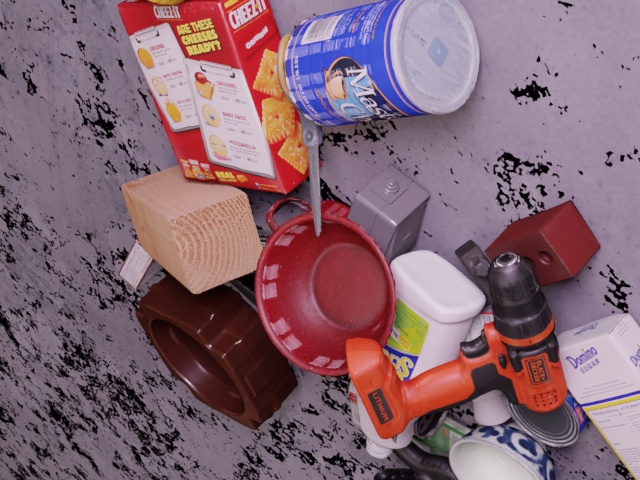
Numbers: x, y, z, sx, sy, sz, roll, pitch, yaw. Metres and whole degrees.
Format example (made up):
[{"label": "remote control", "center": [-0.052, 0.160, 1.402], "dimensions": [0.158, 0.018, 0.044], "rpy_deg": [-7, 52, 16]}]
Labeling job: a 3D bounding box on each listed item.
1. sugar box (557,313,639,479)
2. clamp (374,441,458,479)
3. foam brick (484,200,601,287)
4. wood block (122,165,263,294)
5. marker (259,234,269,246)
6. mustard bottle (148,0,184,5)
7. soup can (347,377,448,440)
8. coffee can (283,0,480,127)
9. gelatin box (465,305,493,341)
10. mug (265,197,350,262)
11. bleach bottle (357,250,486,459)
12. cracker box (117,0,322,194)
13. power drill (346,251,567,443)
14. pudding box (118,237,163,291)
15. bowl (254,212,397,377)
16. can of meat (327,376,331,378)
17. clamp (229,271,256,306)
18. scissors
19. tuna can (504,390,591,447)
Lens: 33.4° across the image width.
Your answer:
[{"label": "sugar box", "center": [0.297, 0.155, 0.996], "dimensions": [0.176, 0.048, 0.093], "rpy_deg": [56, 146, -3]}, {"label": "clamp", "center": [0.128, 0.289, 1.294], "dimensions": [0.172, 0.039, 0.120], "rpy_deg": [29, 146, 26]}, {"label": "foam brick", "center": [0.199, 0.008, 0.956], "dimensions": [0.053, 0.051, 0.078], "rpy_deg": [54, 146, -7]}, {"label": "wood block", "center": [-0.148, -0.018, 1.218], "dimensions": [0.206, 0.090, 0.090], "rpy_deg": [28, 137, 62]}, {"label": "marker", "center": [-0.071, 0.002, 1.284], "dimensions": [0.121, 0.020, 0.020], "rpy_deg": [7, 128, 45]}, {"label": "mustard bottle", "center": [-0.087, -0.281, 0.949], "dimensions": [0.192, 0.096, 0.058], "rpy_deg": [-27, 78, 31]}, {"label": "soup can", "center": [0.090, 0.178, 1.229], "dimensions": [0.102, 0.068, 0.068], "rpy_deg": [22, 137, 35]}, {"label": "coffee can", "center": [0.052, -0.154, 0.921], "dimensions": [0.141, 0.102, 0.103], "rpy_deg": [0, 123, 49]}, {"label": "gelatin box", "center": [0.169, 0.104, 1.091], "dimensions": [0.089, 0.030, 0.073], "rpy_deg": [-4, 102, 50]}, {"label": "mug", "center": [-0.008, 0.001, 1.156], "dimensions": [0.117, 0.081, 0.093], "rpy_deg": [45, 146, 5]}, {"label": "bleach bottle", "center": [0.093, 0.138, 1.115], "dimensions": [0.103, 0.067, 0.251], "rpy_deg": [44, 135, 37]}, {"label": "cracker box", "center": [-0.103, -0.161, 1.116], "dimensions": [0.164, 0.072, 0.213], "rpy_deg": [11, 129, 42]}, {"label": "power drill", "center": [0.122, 0.103, 0.968], "dimensions": [0.188, 0.057, 0.184], "rpy_deg": [-16, 125, 10]}, {"label": "pudding box", "center": [-0.209, 0.009, 1.383], "dimensions": [0.039, 0.089, 0.114], "rpy_deg": [45, 146, 5]}, {"label": "bowl", "center": [0.015, 0.050, 1.054], "dimensions": [0.162, 0.055, 0.162], "rpy_deg": [5, 99, 31]}, {"label": "can of meat", "center": [0.042, 0.104, 1.194], "dimensions": [0.084, 0.057, 0.102], "rpy_deg": [-5, 129, 15]}, {"label": "clamp", "center": [-0.029, 0.075, 1.291], "dimensions": [0.210, 0.036, 0.164], "rpy_deg": [17, 133, 34]}, {"label": "scissors", "center": [0.004, -0.113, 1.011], "dimensions": [0.096, 0.016, 0.202], "rpy_deg": [-28, 71, 41]}, {"label": "tuna can", "center": [0.234, 0.168, 1.088], "dimensions": [0.086, 0.033, 0.086], "rpy_deg": [30, 141, 27]}]
